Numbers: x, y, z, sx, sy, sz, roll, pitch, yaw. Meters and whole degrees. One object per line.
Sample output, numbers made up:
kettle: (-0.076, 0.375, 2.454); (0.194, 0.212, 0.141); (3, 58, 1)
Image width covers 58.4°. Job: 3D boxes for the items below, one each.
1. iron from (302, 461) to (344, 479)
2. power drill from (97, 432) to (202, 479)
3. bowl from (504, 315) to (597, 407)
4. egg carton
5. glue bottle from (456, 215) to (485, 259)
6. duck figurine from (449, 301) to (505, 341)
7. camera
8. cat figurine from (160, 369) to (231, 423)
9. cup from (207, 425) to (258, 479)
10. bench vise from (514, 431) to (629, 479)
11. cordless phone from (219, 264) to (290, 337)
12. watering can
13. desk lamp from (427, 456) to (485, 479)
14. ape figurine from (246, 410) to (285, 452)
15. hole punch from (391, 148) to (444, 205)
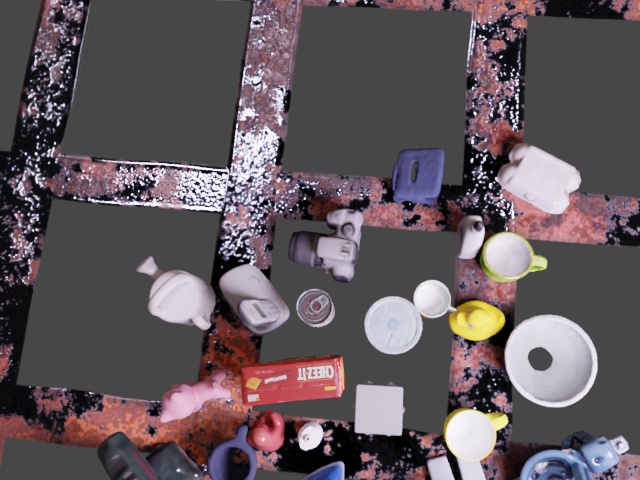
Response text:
iron: (-0.040, 0.516, 1.024); (0.118, 0.141, 0.258); (35, 84, 10)
power drill: (-0.288, 0.435, 1.024); (0.229, 0.208, 0.076); (42, 85, 11)
bowl: (0.425, 0.226, 1.079); (0.167, 0.075, 0.167); (-1, 79, 4)
egg carton: (0.437, -0.122, 1.148); (0.150, 0.069, 0.107); (29, 83, 9)
glue bottle: (0.288, -0.014, 1.086); (0.037, 0.173, 0.078); (-1, 79, 5)
duck figurine: (0.304, 0.153, 1.097); (0.104, 0.086, 0.077); (-1, 79, 4)
camera: (0.010, 0.004, 1.140); (0.136, 0.101, 0.143); (8, 80, 6)
cat figurine: (-0.245, 0.298, 1.094); (0.128, 0.118, 0.067); (-24, 78, 0)
cup: (-0.153, 0.404, 1.078); (0.091, 0.095, 0.118); (14, 80, 7)
bench vise: (0.430, 0.393, 0.972); (0.121, 0.220, 0.207); (40, 85, 11)
cordless phone: (-0.136, 0.110, 1.087); (0.094, 0.185, 0.147); (-41, 79, -4)
watering can: (-0.279, 0.105, 1.095); (0.172, 0.194, 0.101); (22, 81, 8)
desk lamp: (0.261, 0.483, 0.971); (0.118, 0.213, 0.203); (-17, 78, 1)
ape figurine: (-0.105, 0.367, 1.083); (0.078, 0.092, 0.076); (-22, 78, 0)
hole punch: (0.197, -0.129, 1.157); (0.101, 0.091, 0.109); (7, 80, 6)
